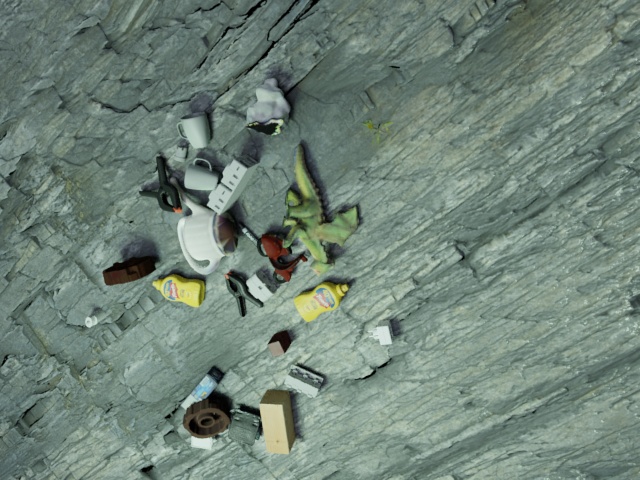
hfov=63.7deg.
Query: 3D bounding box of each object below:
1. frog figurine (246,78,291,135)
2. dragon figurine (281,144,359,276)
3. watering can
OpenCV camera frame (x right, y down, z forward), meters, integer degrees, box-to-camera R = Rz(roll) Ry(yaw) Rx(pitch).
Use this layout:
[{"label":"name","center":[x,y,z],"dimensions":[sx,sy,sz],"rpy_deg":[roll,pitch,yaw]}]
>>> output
[{"label":"frog figurine","center":[-0.159,-0.408,1.582],"dimensions":[0.136,0.121,0.162],"rpy_deg":[-12,67,27]},{"label":"dragon figurine","center":[0.005,-0.082,1.634],"dimensions":[0.243,0.123,0.407],"rpy_deg":[9,99,-6]},{"label":"watering can","center":[-0.396,-0.054,1.732],"dimensions":[0.223,0.105,0.346],"rpy_deg":[-9,97,28]}]
